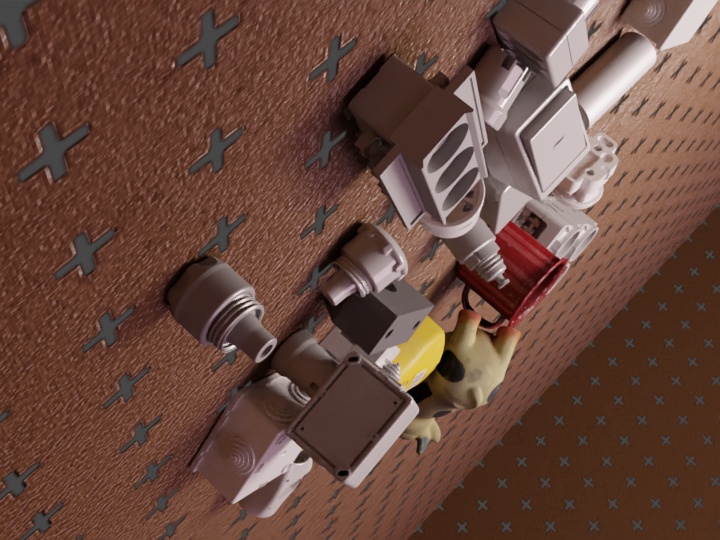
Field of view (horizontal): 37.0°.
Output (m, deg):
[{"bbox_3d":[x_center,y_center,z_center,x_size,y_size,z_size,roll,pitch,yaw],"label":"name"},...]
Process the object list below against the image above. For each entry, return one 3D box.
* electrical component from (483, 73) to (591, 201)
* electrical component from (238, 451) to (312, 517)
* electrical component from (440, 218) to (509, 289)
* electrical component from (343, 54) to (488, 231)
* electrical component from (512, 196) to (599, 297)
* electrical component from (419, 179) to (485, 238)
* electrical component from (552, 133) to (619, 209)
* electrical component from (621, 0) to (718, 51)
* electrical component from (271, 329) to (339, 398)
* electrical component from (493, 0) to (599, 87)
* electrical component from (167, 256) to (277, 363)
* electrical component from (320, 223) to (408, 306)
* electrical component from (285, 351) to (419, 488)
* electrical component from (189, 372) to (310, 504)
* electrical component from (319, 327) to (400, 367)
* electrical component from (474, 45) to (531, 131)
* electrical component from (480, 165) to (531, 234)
[{"bbox_3d":[0.129,-0.099,0.797,0.061,0.061,0.096,-46,139,-12],"label":"electrical component"},{"bbox_3d":[-0.071,0.183,1.008,0.079,0.043,0.077,-25,152,-55],"label":"electrical component"},{"bbox_3d":[0.106,-0.018,0.964,0.040,0.078,0.040,-36,172,-6],"label":"electrical component"},{"bbox_3d":[0.036,-0.078,0.655,0.078,0.063,0.121,-48,164,-2],"label":"electrical component"},{"bbox_3d":[0.208,-0.025,1.239,0.105,0.060,0.186,-54,163,17],"label":"electrical component"},{"bbox_3d":[0.066,-0.053,0.810,0.055,0.055,0.047,-48,168,-5],"label":"electrical component"},{"bbox_3d":[0.235,-0.101,1.140,0.078,0.058,0.057,-40,159,-27],"label":"electrical component"},{"bbox_3d":[0.284,-0.247,0.949,0.100,0.048,0.099,-26,153,-54],"label":"electrical component"},{"bbox_3d":[-0.040,0.075,0.837,0.040,0.046,0.040,-44,164,-17],"label":"electrical component"},{"bbox_3d":[0.134,-0.174,0.724,0.076,0.047,0.066,-52,163,3],"label":"electrical component"},{"bbox_3d":[-0.074,0.026,0.602,0.043,0.062,0.043,-45,163,-17],"label":"electrical component"},{"bbox_3d":[0.000,0.000,0.776,0.062,0.048,0.048,-39,163,-11],"label":"electrical component"},{"bbox_3d":[0.000,0.110,0.816,0.096,0.062,0.061,-50,163,-7],"label":"electrical component"},{"bbox_3d":[-0.077,0.132,0.864,0.099,0.048,0.100,-57,162,25],"label":"electrical component"},{"bbox_3d":[-0.011,0.087,0.924,0.089,0.056,0.050,-49,164,-2],"label":"electrical component"},{"bbox_3d":[0.090,-0.125,0.737,0.046,0.040,0.040,-57,163,9],"label":"electrical component"},{"bbox_3d":[0.125,-0.089,0.891,0.099,0.048,0.099,-46,164,-12],"label":"electrical component"}]
